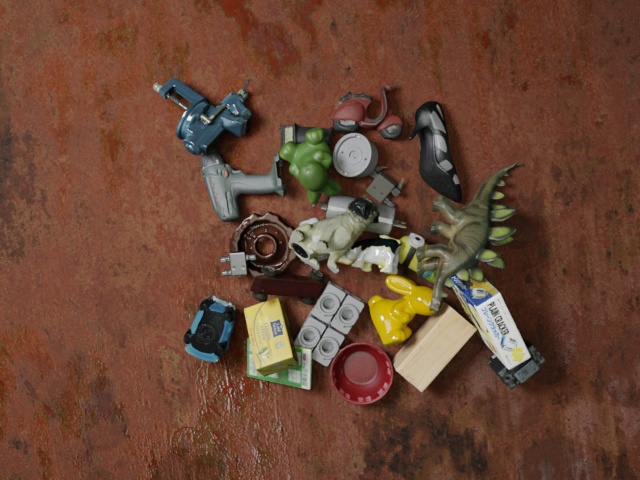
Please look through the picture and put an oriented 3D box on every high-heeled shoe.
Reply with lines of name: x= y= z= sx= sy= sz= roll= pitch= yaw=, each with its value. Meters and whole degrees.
high-heeled shoe: x=0.310 y=-0.224 z=1.354 sx=0.248 sy=0.086 sz=0.145 roll=52 pitch=61 yaw=-20

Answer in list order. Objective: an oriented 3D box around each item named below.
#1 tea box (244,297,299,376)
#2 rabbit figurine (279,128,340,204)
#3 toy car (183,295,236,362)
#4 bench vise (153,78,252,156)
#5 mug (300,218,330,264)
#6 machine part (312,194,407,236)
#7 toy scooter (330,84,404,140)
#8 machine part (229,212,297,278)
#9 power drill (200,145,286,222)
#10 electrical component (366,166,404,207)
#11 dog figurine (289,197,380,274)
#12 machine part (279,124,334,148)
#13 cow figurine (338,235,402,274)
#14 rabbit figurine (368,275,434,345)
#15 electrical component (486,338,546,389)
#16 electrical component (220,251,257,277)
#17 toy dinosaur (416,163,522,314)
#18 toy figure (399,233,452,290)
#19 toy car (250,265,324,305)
tea box: x=-0.122 y=0.240 z=1.338 sx=0.098 sy=0.068 sz=0.170 roll=-21 pitch=56 yaw=2
rabbit figurine: x=-0.023 y=-0.163 z=1.287 sx=0.121 sy=0.170 sz=0.158 roll=-19 pitch=120 yaw=9
toy car: x=-0.271 y=0.219 z=1.364 sx=0.109 sy=0.103 sz=0.161 roll=19 pitch=90 yaw=1
bench vise: x=-0.294 y=-0.327 z=1.320 sx=0.241 sy=0.129 sz=0.223 roll=35 pitch=77 yaw=4
mug: x=-0.003 y=-0.004 z=1.356 sx=0.110 sy=0.081 sz=0.107 roll=-21 pitch=85 yaw=11
machine part: x=0.100 y=-0.065 z=1.351 sx=0.243 sy=0.079 sz=0.079 roll=13 pitch=94 yaw=2
toy scooter: x=0.121 y=-0.326 z=1.337 sx=0.184 sy=0.075 sz=0.135 roll=7 pitch=94 yaw=-2
machine part: x=-0.140 y=0.015 z=1.373 sx=0.179 sy=0.056 sz=0.179 roll=0 pitch=95 yaw=3
power drill: x=-0.194 y=-0.169 z=1.352 sx=0.207 sy=0.086 sz=0.232 roll=-9 pitch=85 yaw=-2
electrical component: x=0.163 y=-0.139 z=1.363 sx=0.102 sy=0.045 sz=0.078 roll=33 pitch=122 yaw=2
dog figurine: x=0.032 y=-0.031 z=1.284 sx=0.173 sy=0.121 sz=0.190 roll=21 pitch=56 yaw=33
machine part: x=-0.034 y=-0.260 z=1.364 sx=0.139 sy=0.039 sz=0.084 roll=-4 pitch=85 yaw=4
cow figurine: x=0.118 y=0.029 z=1.341 sx=0.168 sy=0.068 sz=0.098 roll=10 pitch=85 yaw=28
rabbit figurine: x=0.218 y=0.165 z=1.340 sx=0.173 sy=0.121 sz=0.162 roll=-27 pitch=69 yaw=23
electrical component: x=0.486 y=0.303 z=1.329 sx=0.115 sy=0.134 sz=0.058 roll=-42 pitch=93 yaw=4
electrical component: x=-0.202 y=0.061 z=1.343 sx=0.094 sy=0.021 sz=0.063 roll=-6 pitch=95 yaw=5
toy dinosaur: x=0.358 y=-0.025 z=1.269 sx=0.199 sy=0.105 sz=0.471 roll=16 pitch=62 yaw=20
toy figure: x=0.269 y=0.057 z=1.350 sx=0.180 sy=0.082 sz=0.089 roll=40 pitch=91 yaw=-3
toy car: x=-0.080 y=0.111 z=1.339 sx=0.202 sy=0.053 sz=0.089 roll=7 pitch=117 yaw=-30
